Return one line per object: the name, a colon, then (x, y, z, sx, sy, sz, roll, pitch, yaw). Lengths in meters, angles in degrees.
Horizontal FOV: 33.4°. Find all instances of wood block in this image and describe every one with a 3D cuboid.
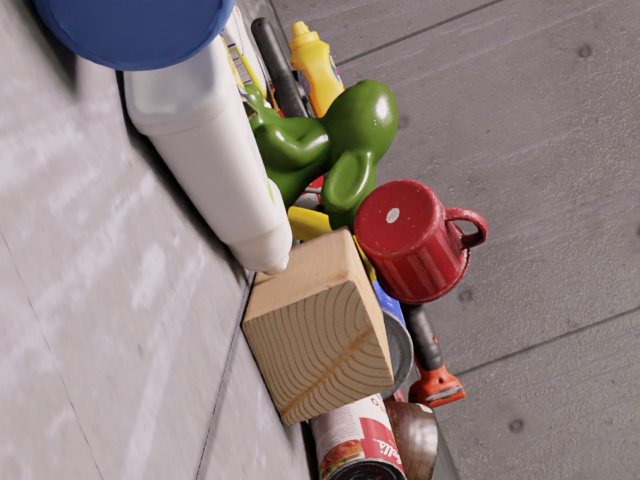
wood block: (0.000, 0.063, 0.877, 0.206, 0.091, 0.090, -89, 158, -78)

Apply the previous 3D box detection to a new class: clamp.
clamp: (-0.032, -0.166, 1.242, 0.120, 0.039, 0.171, 38, 31, -63)

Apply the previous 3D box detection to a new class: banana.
banana: (0.011, 0.004, 1.075, 0.198, 0.069, 0.037, 43, -55, 57)

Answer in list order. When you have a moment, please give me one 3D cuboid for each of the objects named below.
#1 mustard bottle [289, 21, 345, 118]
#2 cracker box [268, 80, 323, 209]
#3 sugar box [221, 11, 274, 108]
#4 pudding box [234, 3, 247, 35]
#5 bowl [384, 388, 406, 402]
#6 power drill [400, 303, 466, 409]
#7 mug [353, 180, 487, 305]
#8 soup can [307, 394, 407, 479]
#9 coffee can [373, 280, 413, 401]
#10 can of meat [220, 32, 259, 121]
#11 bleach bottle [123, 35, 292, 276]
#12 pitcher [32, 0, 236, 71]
mustard bottle: (0.006, -0.204, 1.439, 0.096, 0.058, 0.191, 2, 65, -88)
cracker box: (-0.031, -0.121, 1.431, 0.213, 0.072, 0.164, -101, 169, -70)
sugar box: (-0.104, -0.215, 1.185, 0.176, 0.048, 0.093, 56, 14, -56)
pudding box: (-0.119, -0.266, 1.273, 0.113, 0.039, 0.090, 58, 12, -56)
bowl: (0.075, 0.201, 1.318, 0.162, 0.055, 0.162, -22, 90, -85)
power drill: (0.113, 0.116, 1.336, 0.184, 0.057, 0.187, 140, -69, -79)
mug: (0.091, -0.003, 0.956, 0.081, 0.117, 0.093, 52, 34, -52)
soup can: (0.027, 0.169, 0.860, 0.102, 0.068, 0.068, -105, 172, -58)
coffee can: (0.034, 0.089, 1.065, 0.140, 0.103, 0.103, -97, 165, -72)
can of meat: (-0.095, -0.132, 0.850, 0.102, 0.057, 0.084, 7, 60, -85)
bleach bottle: (-0.066, -0.045, 0.777, 0.250, 0.068, 0.102, 67, 8, -53)
pitcher: (-0.111, -0.214, 0.619, 0.149, 0.145, 0.243, 28, 31, -30)
